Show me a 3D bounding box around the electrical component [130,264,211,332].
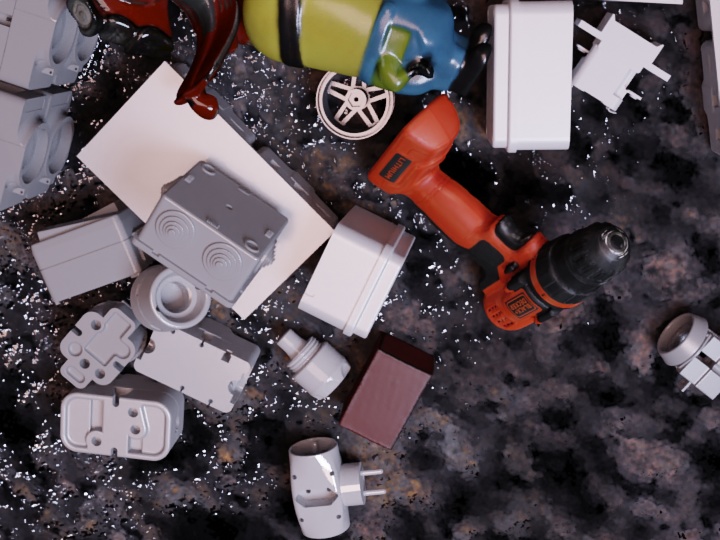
[{"bbox_3d":[-0.150,0.022,0.856,0.055,0.047,0.055,1,87,-27],"label":"electrical component"}]

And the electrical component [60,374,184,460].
[{"bbox_3d":[-0.203,0.125,0.932,0.095,0.059,0.053,6,104,4],"label":"electrical component"}]

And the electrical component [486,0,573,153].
[{"bbox_3d":[0.129,-0.150,0.828,0.057,0.078,0.113,0,103,2],"label":"electrical component"}]

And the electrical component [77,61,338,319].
[{"bbox_3d":[-0.120,-0.067,0.879,0.105,0.060,0.186,-44,96,13],"label":"electrical component"}]

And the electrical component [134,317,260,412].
[{"bbox_3d":[-0.137,0.074,0.916,0.089,0.055,0.050,26,104,-1],"label":"electrical component"}]

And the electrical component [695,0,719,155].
[{"bbox_3d":[0.314,-0.184,0.812,0.105,0.060,0.186,-8,102,7],"label":"electrical component"}]

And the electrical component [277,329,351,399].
[{"bbox_3d":[-0.042,0.077,0.915,0.062,0.043,0.043,43,103,-4],"label":"electrical component"}]

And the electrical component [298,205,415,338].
[{"bbox_3d":[0.000,0.000,0.857,0.057,0.113,0.078,26,104,2],"label":"electrical component"}]

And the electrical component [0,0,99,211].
[{"bbox_3d":[-0.263,-0.148,0.850,0.060,0.105,0.186,19,104,1],"label":"electrical component"}]

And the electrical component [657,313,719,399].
[{"bbox_3d":[0.279,0.068,0.883,0.055,0.048,0.066,37,104,-12],"label":"electrical component"}]

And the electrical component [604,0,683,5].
[{"bbox_3d":[0.183,-0.243,0.809,0.121,0.063,0.078,4,103,4],"label":"electrical component"}]

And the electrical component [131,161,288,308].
[{"bbox_3d":[-0.109,-0.030,0.804,0.100,0.099,0.048,34,116,-3],"label":"electrical component"}]

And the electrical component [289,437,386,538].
[{"bbox_3d":[-0.018,0.188,0.938,0.079,0.043,0.077,-7,102,7],"label":"electrical component"}]

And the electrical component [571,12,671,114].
[{"bbox_3d":[0.196,-0.161,0.838,0.081,0.042,0.063,32,106,-2],"label":"electrical component"}]

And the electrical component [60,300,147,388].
[{"bbox_3d":[-0.215,0.059,0.919,0.058,0.057,0.078,41,103,-5],"label":"electrical component"}]

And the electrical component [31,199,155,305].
[{"bbox_3d":[-0.215,-0.020,0.898,0.096,0.061,0.061,-19,101,9],"label":"electrical component"}]
